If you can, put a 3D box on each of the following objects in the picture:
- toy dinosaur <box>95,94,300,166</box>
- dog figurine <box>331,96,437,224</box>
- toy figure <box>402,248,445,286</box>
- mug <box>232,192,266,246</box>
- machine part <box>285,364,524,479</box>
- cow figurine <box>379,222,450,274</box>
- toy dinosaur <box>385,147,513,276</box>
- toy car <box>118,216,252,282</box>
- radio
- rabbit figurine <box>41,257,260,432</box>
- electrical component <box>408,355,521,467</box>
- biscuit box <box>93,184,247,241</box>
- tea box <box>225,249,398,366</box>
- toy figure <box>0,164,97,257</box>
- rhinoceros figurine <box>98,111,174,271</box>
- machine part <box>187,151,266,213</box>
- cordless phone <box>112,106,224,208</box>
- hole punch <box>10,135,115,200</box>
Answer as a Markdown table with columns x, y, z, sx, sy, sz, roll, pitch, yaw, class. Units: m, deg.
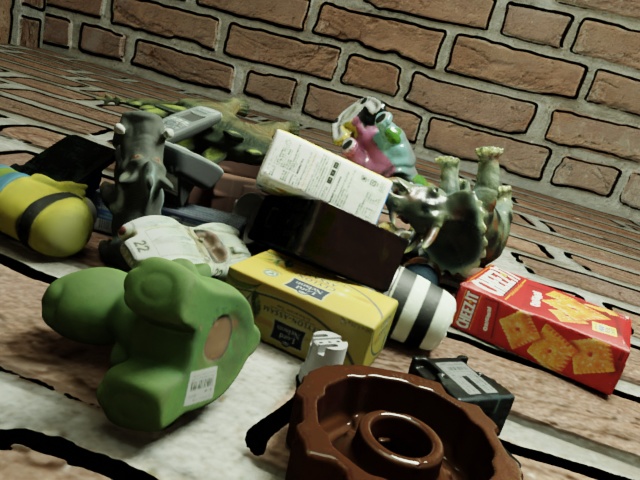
| x | y | z | sx | sy | sz | roll | pitch | yaw | class |
| --- | --- | --- | --- | --- | --- | --- | --- | --- | --- |
| -0.205 | -0.203 | 0.960 | 0.472 | 0.105 | 0.198 | 20 | 21 | 31 | toy dinosaur |
| 0.126 | -0.131 | 0.957 | 0.219 | 0.108 | 0.192 | 47 | 13 | -30 | dog figurine |
| 0.154 | 0.054 | 0.816 | 0.058 | 0.064 | 0.154 | -16 | 4 | 17 | toy figure |
| -0.083 | -0.030 | 0.856 | 0.110 | 0.080 | 0.107 | 27 | 9 | 41 | mug |
| 0.057 | 0.160 | 0.402 | 0.179 | 0.056 | 0.179 | 13 | 16 | -4 | machine part |
| 0.178 | 0.018 | 0.941 | 0.167 | 0.068 | 0.098 | 11 | 22 | -15 | cow figurine |
| 0.242 | -0.021 | 0.854 | 0.131 | 0.192 | 0.404 | 3 | -13 | 33 | toy dinosaur |
| -0.141 | 0.015 | 0.604 | 0.073 | 0.056 | 0.201 | 54 | 17 | 17 | toy car |
| -0.001 | -0.002 | 0.697 | 0.131 | 0.073 | 0.230 | 25 | -5 | -22 | radio |
| -0.145 | 0.057 | 0.452 | 0.170 | 0.121 | 0.159 | 13 | 10 | 24 | rabbit figurine |
| 0.138 | 0.157 | 0.497 | 0.075 | 0.047 | 0.119 | 6 | 18 | -25 | electrical component |
| -0.207 | -0.022 | 0.740 | 0.203 | 0.059 | 0.063 | 16 | 18 | 0 | biscuit box |
| -0.012 | 0.076 | 0.586 | 0.170 | 0.068 | 0.098 | 22 | 17 | 16 | tea box |
| -0.352 | -0.036 | 0.629 | 0.180 | 0.082 | 0.089 | 23 | 36 | 2 | toy figure |
| -0.217 | -0.054 | 0.630 | 0.073 | 0.190 | 0.112 | 3 | 2 | -25 | rhinoceros figurine |
| -0.158 | -0.096 | 0.976 | 0.201 | 0.087 | 0.202 | 5 | 21 | -29 | machine part |
| -0.182 | -0.137 | 0.767 | 0.147 | 0.088 | 0.184 | 23 | 41 | 22 | cordless phone |
| -0.358 | -0.079 | 0.779 | 0.142 | 0.092 | 0.116 | 26 | 49 | 23 | hole punch |
